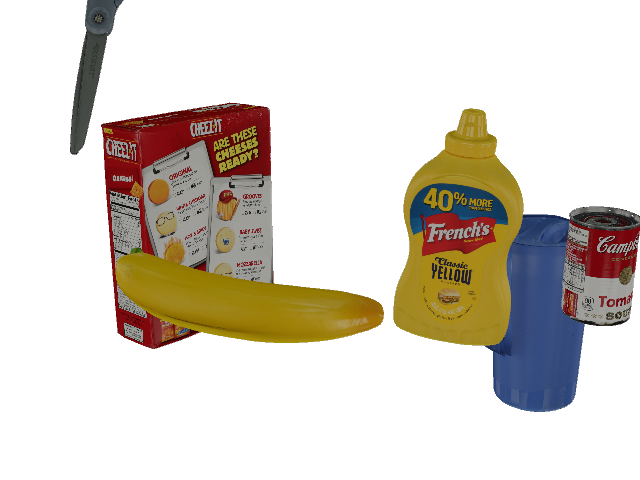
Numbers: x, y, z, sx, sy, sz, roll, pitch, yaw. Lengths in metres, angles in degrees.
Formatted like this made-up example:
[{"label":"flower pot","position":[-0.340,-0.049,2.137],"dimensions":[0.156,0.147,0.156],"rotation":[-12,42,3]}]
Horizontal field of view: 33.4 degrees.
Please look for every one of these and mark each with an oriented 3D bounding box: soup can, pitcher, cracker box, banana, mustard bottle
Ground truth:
[{"label":"soup can","position":[0.273,0.025,1.044],"dimensions":[0.068,0.102,0.068],"rotation":[1,18,0]},{"label":"pitcher","position":[0.273,0.096,1.383],"dimensions":[0.149,0.243,0.144],"rotation":[5,19,16]},{"label":"cracker box","position":[-0.127,-0.019,1.056],"dimensions":[0.072,0.214,0.163],"rotation":[13,21,42]},{"label":"banana","position":[-0.060,0.034,0.681],"dimensions":[0.198,0.037,0.069],"rotation":[14,33,25]},{"label":"mustard bottle","position":[0.115,-0.013,0.874],"dimensions":[0.096,0.192,0.058],"rotation":[10,21,16]}]

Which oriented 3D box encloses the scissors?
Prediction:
[{"label":"scissors","position":[-0.134,-0.160,0.740],"dimensions":[0.096,0.202,0.016],"rotation":[-7,-12,-8]}]
